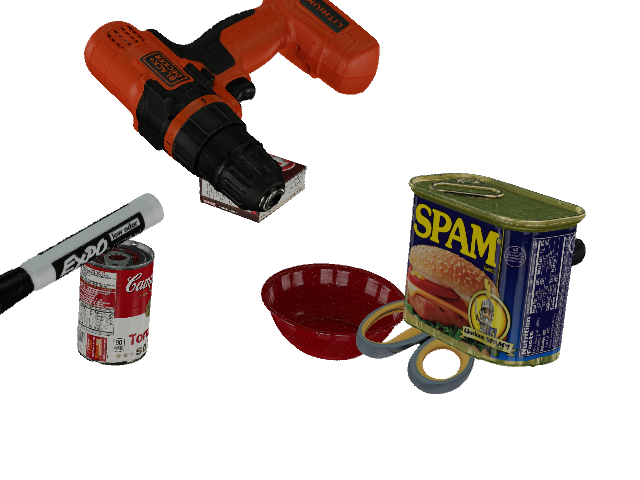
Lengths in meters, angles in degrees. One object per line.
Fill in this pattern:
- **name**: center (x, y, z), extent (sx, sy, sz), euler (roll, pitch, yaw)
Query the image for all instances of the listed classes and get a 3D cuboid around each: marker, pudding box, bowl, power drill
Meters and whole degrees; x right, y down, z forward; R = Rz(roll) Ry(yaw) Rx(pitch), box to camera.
- **marker**: center (-0.138, 0.007, 0.595), extent (0.020, 0.020, 0.120), euler (0, 26, 47)
- **pudding box**: center (-0.083, -0.071, 1.318), extent (0.090, 0.039, 0.113), euler (19, 36, 23)
- **bowl**: center (0.013, 0.085, 1.178), extent (0.162, 0.055, 0.162), euler (4, 26, -2)
- **power drill**: center (-0.046, -0.112, 0.761), extent (0.187, 0.184, 0.057), euler (-30, -25, -38)

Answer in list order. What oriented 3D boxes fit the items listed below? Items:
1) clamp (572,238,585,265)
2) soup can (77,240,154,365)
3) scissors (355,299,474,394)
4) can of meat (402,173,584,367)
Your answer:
- **clamp**: center (0.139, 0.027, 1.022), extent (0.165, 0.036, 0.209), euler (18, 33, 30)
- **soup can**: center (-0.193, 0.058, 1.001), extent (0.068, 0.102, 0.068), euler (6, 21, -3)
- **scissors**: center (0.124, 0.058, 0.810), extent (0.201, 0.016, 0.096), euler (-17, 47, -22)
- **can of meat**: center (0.092, 0.015, 0.592), extent (0.057, 0.084, 0.102), euler (-8, 20, -33)
